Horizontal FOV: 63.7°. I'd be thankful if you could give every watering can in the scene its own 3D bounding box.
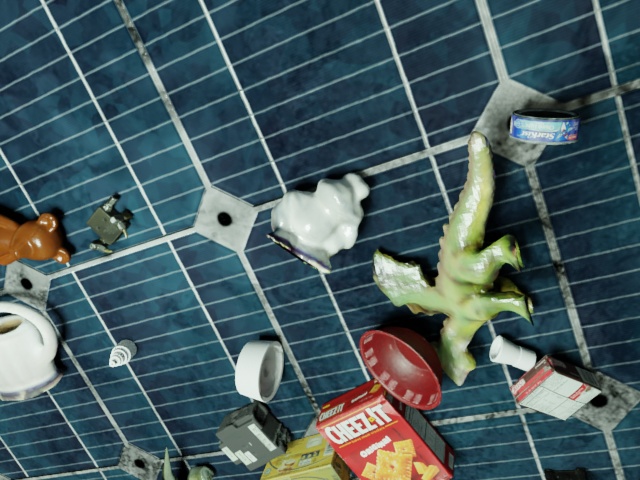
[{"bbox_3d":[-0.693,0.233,1.100,0.347,0.106,0.221,-7,111,17],"label":"watering can"}]

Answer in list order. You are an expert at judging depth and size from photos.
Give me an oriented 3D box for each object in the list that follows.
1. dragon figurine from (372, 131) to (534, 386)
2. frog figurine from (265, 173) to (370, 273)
[{"bbox_3d":[0.190,0.048,0.793,0.241,0.124,0.405,-12,109,28],"label":"dragon figurine"},{"bbox_3d":[0.002,-0.041,0.817,0.138,0.121,0.160,31,81,9],"label":"frog figurine"}]
